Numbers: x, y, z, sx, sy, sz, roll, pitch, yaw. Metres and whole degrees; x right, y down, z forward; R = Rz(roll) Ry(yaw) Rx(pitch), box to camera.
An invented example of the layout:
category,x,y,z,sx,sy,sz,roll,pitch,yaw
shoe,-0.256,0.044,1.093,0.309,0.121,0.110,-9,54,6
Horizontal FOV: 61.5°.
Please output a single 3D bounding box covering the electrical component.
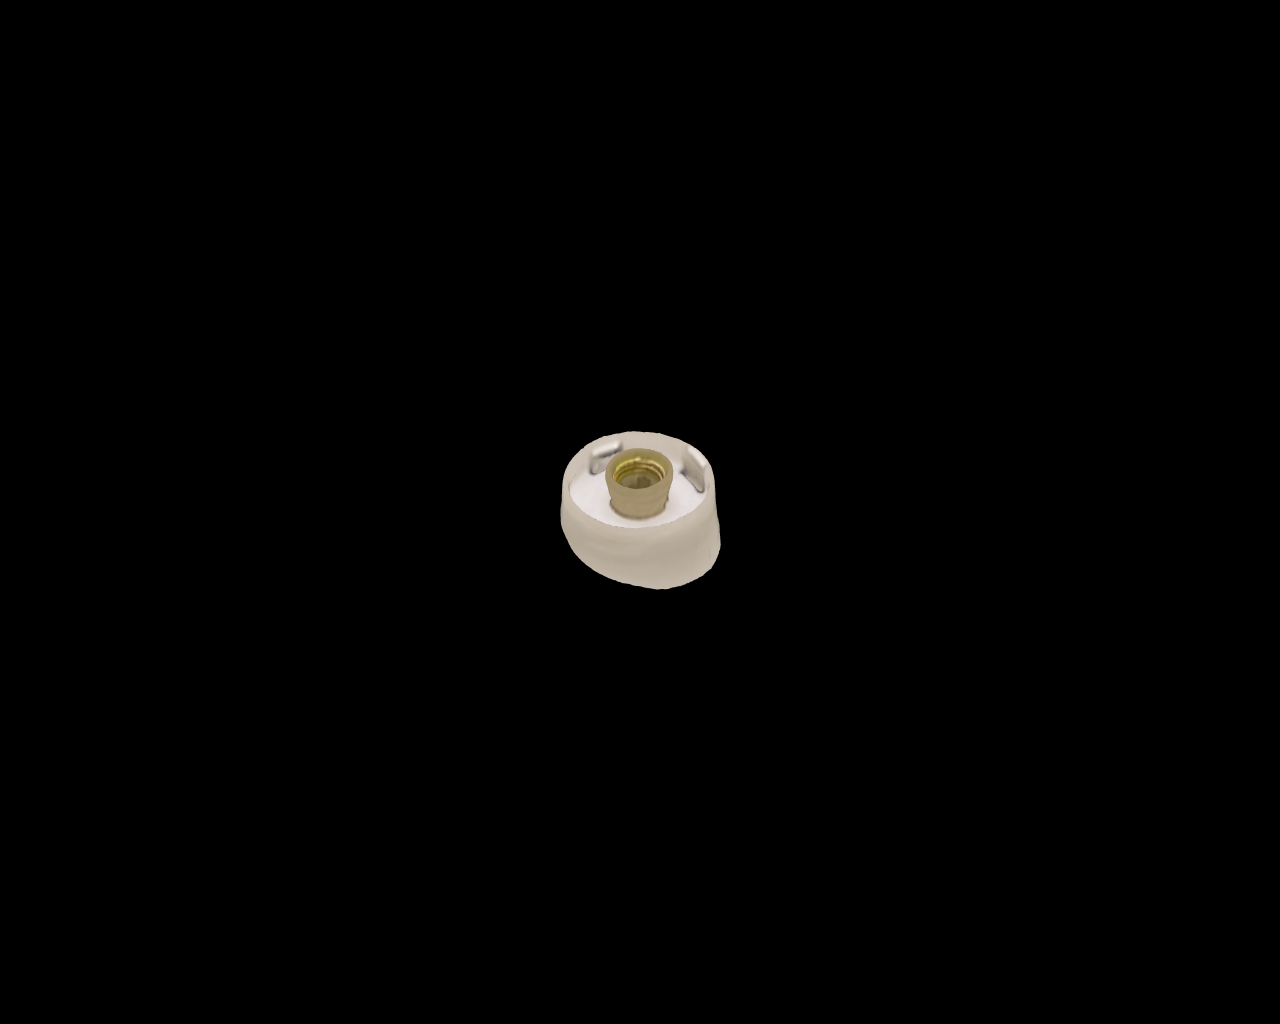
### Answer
category,x,y,z,sx,sy,sz,roll,pitch,yaw
electrical component,0.001,-0.003,0.650,0.099,0.064,0.099,0,42,0
